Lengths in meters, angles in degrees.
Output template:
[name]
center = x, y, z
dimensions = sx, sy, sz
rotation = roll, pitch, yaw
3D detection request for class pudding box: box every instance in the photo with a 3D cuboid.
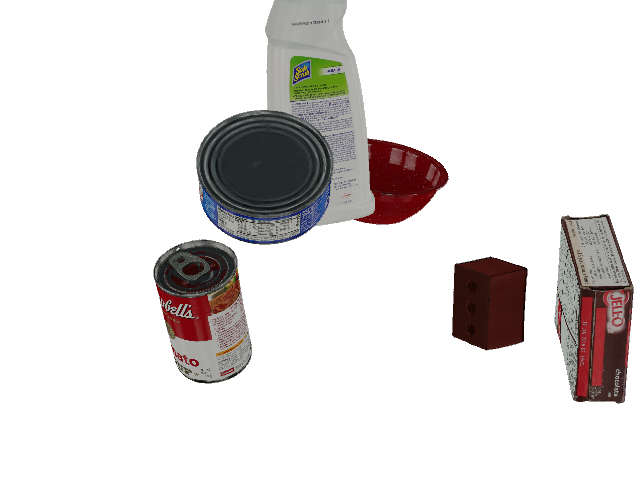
[pudding box]
center = 0.188, 0.045, 0.740
dimensions = 0.039, 0.090, 0.113
rotation = -1, 27, 4

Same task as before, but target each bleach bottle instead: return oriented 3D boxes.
[bleach bottle]
center = 0.000, -0.139, 1.010
dimensions = 0.102, 0.251, 0.068
rotation = -11, 31, -16

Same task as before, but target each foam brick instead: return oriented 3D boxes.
[foam brick]
center = 0.165, 0.061, 1.046
dimensions = 0.051, 0.078, 0.053
rotation = -11, 18, -34

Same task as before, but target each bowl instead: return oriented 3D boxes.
[bowl]
center = 0.060, -0.062, 1.205
dimensions = 0.162, 0.055, 0.162
rotation = 7, 26, -4

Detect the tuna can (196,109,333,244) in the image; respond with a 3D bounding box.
[tuna can]
center = -0.035, -0.040, 0.677
dimensions = 0.086, 0.086, 0.034
rotation = 0, -35, -3

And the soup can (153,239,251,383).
[soup can]
center = -0.095, 0.059, 0.881
dimensions = 0.068, 0.102, 0.068
rotation = -4, 39, 3
